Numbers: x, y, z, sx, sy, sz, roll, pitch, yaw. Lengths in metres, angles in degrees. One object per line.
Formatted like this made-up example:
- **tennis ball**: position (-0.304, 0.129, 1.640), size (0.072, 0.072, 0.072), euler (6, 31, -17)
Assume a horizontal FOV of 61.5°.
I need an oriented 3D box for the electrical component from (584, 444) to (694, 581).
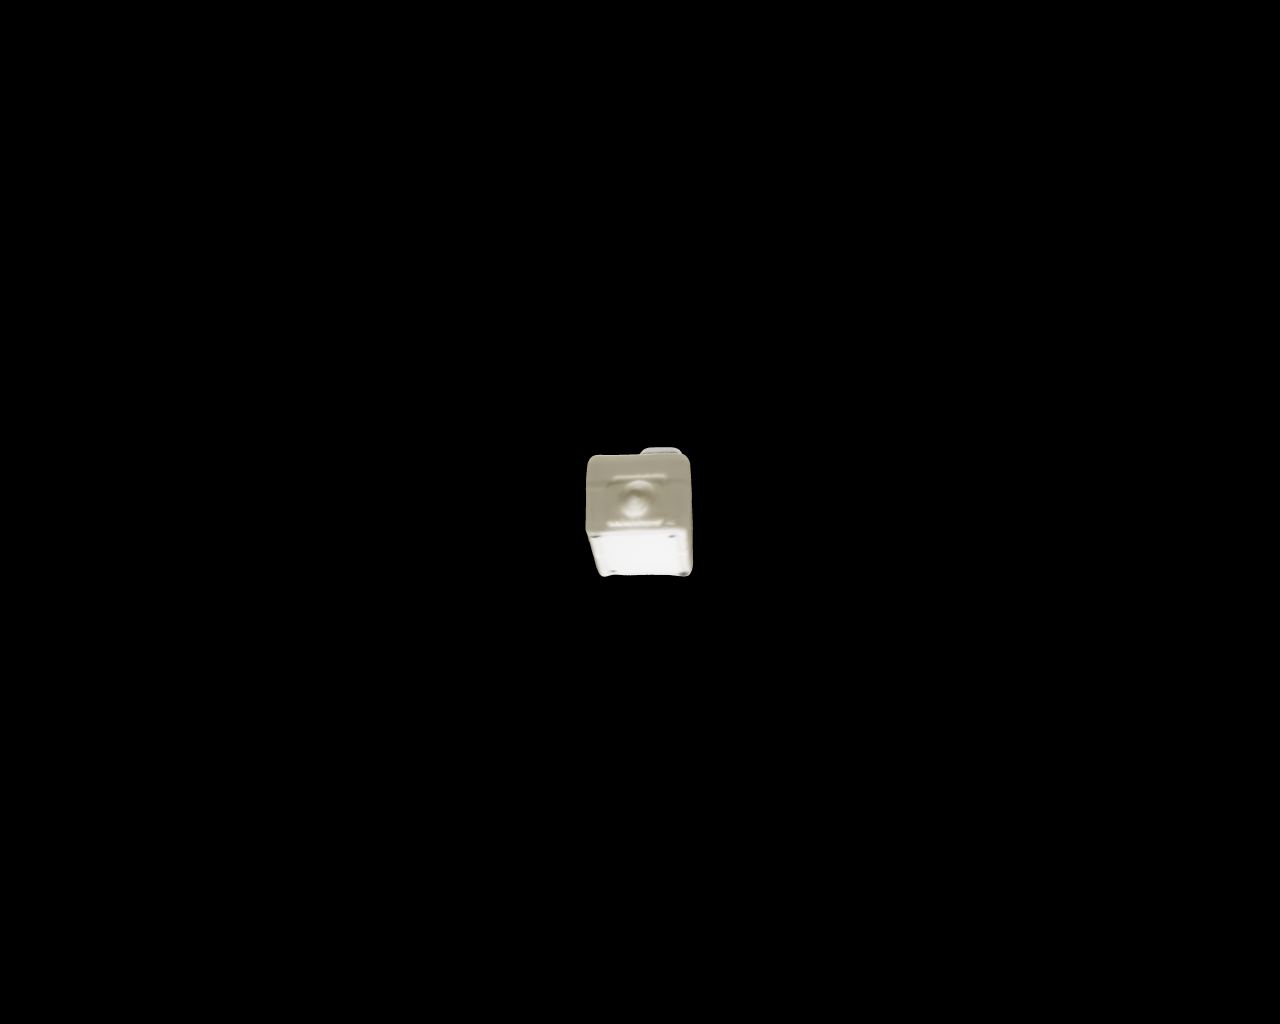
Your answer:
- **electrical component**: position (0.001, -0.003, 0.650), size (0.062, 0.061, 0.096), euler (-1, -23, 3)
